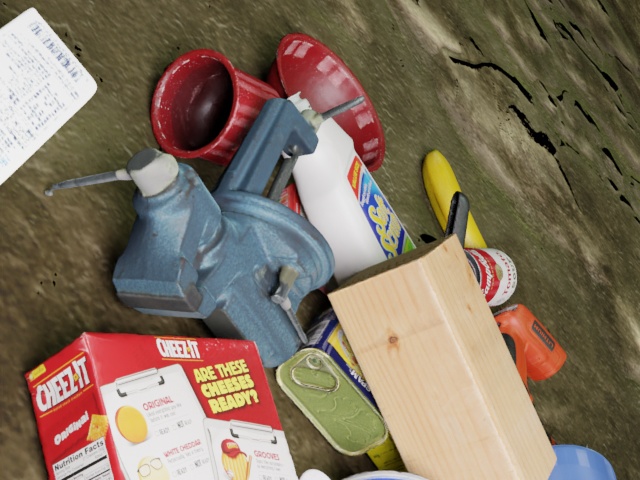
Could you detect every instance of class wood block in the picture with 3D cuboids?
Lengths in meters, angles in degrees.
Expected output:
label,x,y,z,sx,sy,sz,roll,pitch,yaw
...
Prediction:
label,x,y,z,sx,sy,sz,roll,pitch,yaw
wood block,0.100,0.112,0.856,0.090,0.091,0.206,-29,95,-62

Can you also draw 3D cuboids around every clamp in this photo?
label,x,y,z,sx,sy,sz,roll,pitch,yaw
clamp,0.128,0.036,1.094,0.171,0.120,0.039,62,-7,-3

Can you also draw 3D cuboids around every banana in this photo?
label,x,y,z,sx,sy,sz,roll,pitch,yaw
banana,0.163,-0.032,1.261,0.069,0.037,0.198,9,56,-53

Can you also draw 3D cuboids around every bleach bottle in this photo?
label,x,y,z,sx,sy,sz,roll,pitch,yaw
bleach bottle,0.029,-0.014,0.951,0.251,0.068,0.102,60,29,-7

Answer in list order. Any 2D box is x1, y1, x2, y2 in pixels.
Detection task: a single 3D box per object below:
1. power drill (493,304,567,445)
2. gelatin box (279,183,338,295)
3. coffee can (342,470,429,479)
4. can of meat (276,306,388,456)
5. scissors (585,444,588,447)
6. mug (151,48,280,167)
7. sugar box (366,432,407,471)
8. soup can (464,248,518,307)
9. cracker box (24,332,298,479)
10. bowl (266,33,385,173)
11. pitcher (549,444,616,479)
label,x,y,z,sx,sy,sz,roll,pitch,yaw
power drill,0.225,0.173,1.150,0.184,0.057,0.187,48,31,-19
gelatin box,-0.006,0.001,0.984,0.089,0.030,0.073,39,35,-36
coffee can,0.047,0.253,0.765,0.102,0.103,0.140,41,35,-28
can of meat,0.022,0.113,0.891,0.102,0.058,0.083,49,33,-8
scissors,0.296,0.310,1.174,0.096,0.016,0.201,60,30,-3
mug,-0.090,-0.113,0.916,0.117,0.093,0.081,43,15,31
sugar box,0.109,0.211,0.952,0.176,0.048,0.093,51,32,-11
soup can,0.166,0.042,1.170,0.102,0.069,0.068,2,62,-57
cracker box,-0.084,0.171,0.675,0.163,0.072,0.214,11,54,-54
bowl,-0.005,-0.126,1.075,0.162,0.055,0.162,37,36,-34
pitcher,0.235,0.303,0.965,0.145,0.149,0.242,42,30,-29
